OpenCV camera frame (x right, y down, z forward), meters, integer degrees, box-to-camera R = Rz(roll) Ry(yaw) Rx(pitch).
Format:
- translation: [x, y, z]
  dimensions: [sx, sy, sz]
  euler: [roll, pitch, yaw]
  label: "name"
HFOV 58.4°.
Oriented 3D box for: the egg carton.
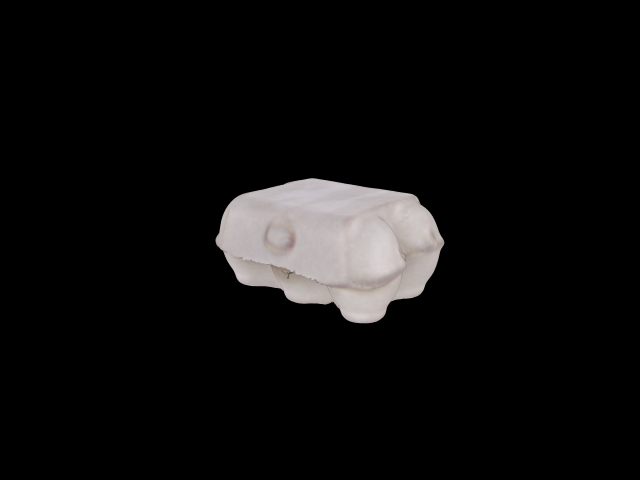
- translation: [0.004, 0.001, 0.400]
  dimensions: [0.149, 0.069, 0.107]
  euler: [13, 22, 36]
  label: "egg carton"
